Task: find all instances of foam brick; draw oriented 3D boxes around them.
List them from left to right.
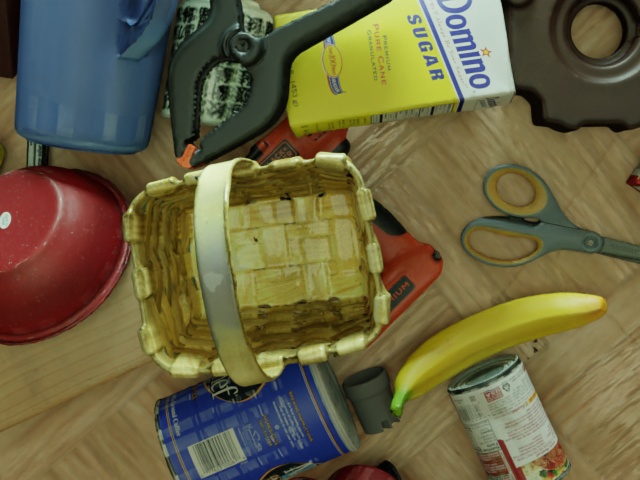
[{"bbox_3d":[-0.266,-0.179,0.865,0.053,0.051,0.078,11,131,3],"label":"foam brick"}]

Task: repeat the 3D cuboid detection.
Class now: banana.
[{"bbox_3d":[0.139,0.087,0.886,0.197,0.070,0.037,-28,124,-3],"label":"banana"}]

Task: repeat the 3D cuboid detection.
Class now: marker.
[{"bbox_3d":[-0.242,-0.041,0.910,0.020,0.020,0.121,4,95,1],"label":"marker"}]

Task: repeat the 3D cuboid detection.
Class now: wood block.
[{"bbox_3d":[-0.217,0.085,0.884,0.206,0.091,0.090,-25,94,3],"label":"wood block"}]

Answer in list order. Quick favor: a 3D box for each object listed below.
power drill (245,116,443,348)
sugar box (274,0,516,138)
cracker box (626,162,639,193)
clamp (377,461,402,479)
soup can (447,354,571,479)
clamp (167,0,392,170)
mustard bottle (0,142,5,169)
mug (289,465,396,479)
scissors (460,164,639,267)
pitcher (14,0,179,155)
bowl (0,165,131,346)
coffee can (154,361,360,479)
[{"bbox_3d":[-0.006,0.001,0.886,0.184,0.057,0.187,-44,92,5],"label":"power drill"},{"bbox_3d":[0.058,-0.141,0.836,0.176,0.048,0.093,-9,83,4],"label":"sugar box"},{"bbox_3d":[0.387,-0.052,0.861,0.213,0.072,0.164,35,96,-2],"label":"cracker box"},{"bbox_3d":[0.108,0.272,0.897,0.120,0.039,0.171,-3,100,40],"label":"clamp"},{"bbox_3d":[0.156,0.155,0.888,0.068,0.068,0.102,-25,93,4],"label":"soup can"},{"bbox_3d":[-0.045,-0.145,0.804,0.164,0.036,0.210,21,93,6],"label":"clamp"},{"bbox_3d":[-0.369,-0.079,0.891,0.191,0.058,0.096,26,93,0],"label":"mustard bottle"},{"bbox_3d":[0.017,0.232,0.867,0.117,0.081,0.093,26,121,12],"label":"mug"},{"bbox_3d":[0.219,-0.017,0.898,0.202,0.016,0.096,-2,95,2],"label":"scissors"},{"bbox_3d":[-0.168,-0.192,0.835,0.145,0.149,0.243,9,98,1],"label":"pitcher"},{"bbox_3d":[-0.230,-0.002,0.831,0.162,0.055,0.162,-9,57,14],"label":"bowl"},{"bbox_3d":[-0.051,0.151,0.878,0.140,0.103,0.103,-24,94,4],"label":"coffee can"}]
